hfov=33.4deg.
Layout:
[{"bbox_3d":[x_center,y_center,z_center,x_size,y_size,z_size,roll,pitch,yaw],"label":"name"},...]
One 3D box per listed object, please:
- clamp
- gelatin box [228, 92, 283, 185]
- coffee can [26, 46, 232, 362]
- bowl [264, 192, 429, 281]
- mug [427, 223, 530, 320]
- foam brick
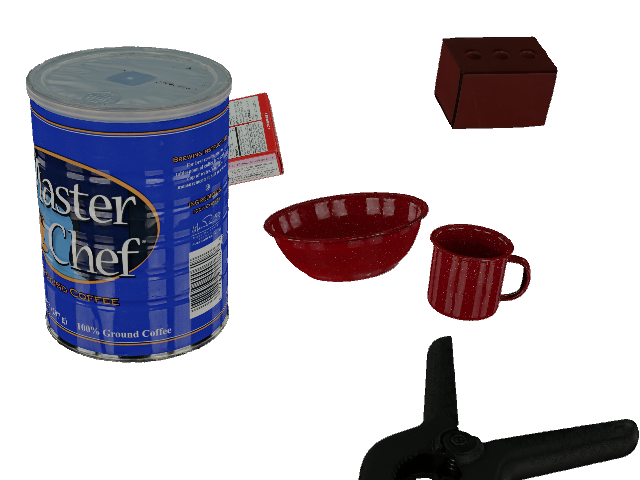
[{"bbox_3d":[0.085,0.138,0.707,0.209,0.036,0.165,-26,39,-35],"label":"clamp"},{"bbox_3d":[-0.079,-0.077,0.855,0.089,0.073,0.030,-13,-43,0],"label":"gelatin box"},{"bbox_3d":[-0.099,-0.021,0.569,0.103,0.140,0.103,2,26,-1],"label":"coffee can"},{"bbox_3d":[0.028,0.000,1.041,0.162,0.055,0.162,-7,16,2],"label":"bowl"},{"bbox_3d":[0.176,0.038,1.198,0.117,0.081,0.093,6,25,1],"label":"mug"},{"bbox_3d":[0.133,-0.121,0.818,0.078,0.051,0.053,-3,39,-12],"label":"foam brick"}]
